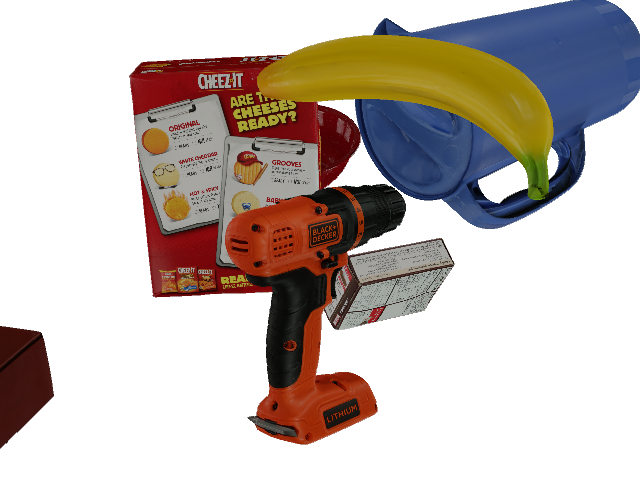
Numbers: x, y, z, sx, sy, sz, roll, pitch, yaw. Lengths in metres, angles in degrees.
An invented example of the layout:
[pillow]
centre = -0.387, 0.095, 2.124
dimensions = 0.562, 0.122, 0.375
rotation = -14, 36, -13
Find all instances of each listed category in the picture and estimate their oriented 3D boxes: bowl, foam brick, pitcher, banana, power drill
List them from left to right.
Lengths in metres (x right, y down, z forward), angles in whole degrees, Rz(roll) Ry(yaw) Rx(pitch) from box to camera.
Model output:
[foam brick]
centre = -0.221, 0.098, 0.701
dimensions = 0.053, 0.051, 0.078
rotation = 6, 29, 23
[bowl]
centre = -0.034, -0.096, 1.234
dimensions = 0.162, 0.055, 0.162
rotation = -2, 37, 1
[power drill]
centre = 0.004, 0.052, 0.839
dimensions = 0.057, 0.188, 0.184
rotation = 7, 15, 44
[banana]
centre = 0.055, -0.086, 0.607
dimensions = 0.198, 0.069, 0.037
rotation = 23, -30, 31
[pitcher]
centre = 0.162, -0.119, 0.890
dimensions = 0.242, 0.149, 0.145
rotation = -21, 34, -33

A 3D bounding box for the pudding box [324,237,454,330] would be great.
[pudding box]
centre = 0.067, 0.044, 1.069
dimensions = 0.113, 0.039, 0.090
rotation = -12, -31, -26

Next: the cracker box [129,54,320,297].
[cracker box]
centre = -0.080, -0.059, 0.984
dimensions = 0.164, 0.214, 0.072
rotation = -3, 21, 0
